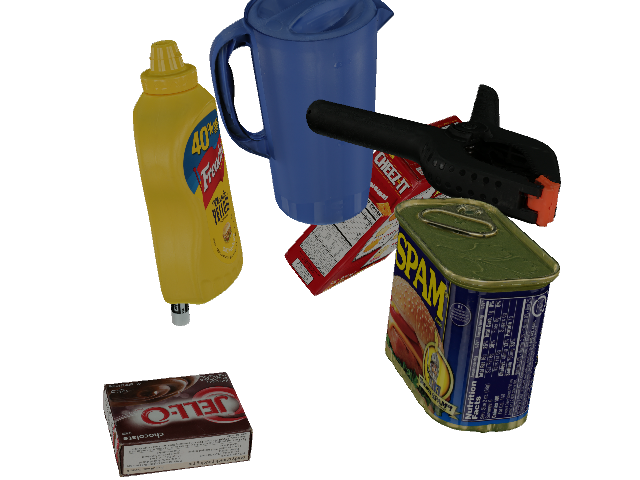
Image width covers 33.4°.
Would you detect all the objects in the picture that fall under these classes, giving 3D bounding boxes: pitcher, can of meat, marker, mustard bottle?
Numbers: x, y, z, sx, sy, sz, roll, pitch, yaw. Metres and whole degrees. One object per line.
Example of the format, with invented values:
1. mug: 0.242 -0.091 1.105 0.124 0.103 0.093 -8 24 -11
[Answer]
1. pitcher: -0.013 -0.137 1.111 0.149 0.243 0.144 16 43 23
2. can of meat: 0.071 0.035 0.535 0.057 0.084 0.102 -3 24 -16
3. marker: -0.148 0.033 1.106 0.020 0.121 0.020 0 28 0
4. mustard bottle: -0.102 -0.055 0.804 0.058 0.191 0.096 1 25 18

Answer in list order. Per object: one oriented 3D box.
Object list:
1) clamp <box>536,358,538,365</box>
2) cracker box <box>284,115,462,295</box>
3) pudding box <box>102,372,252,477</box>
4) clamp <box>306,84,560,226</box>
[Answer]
1. clamp: 0.141 0.081 1.078 0.120 0.039 0.171 0 44 -20
2. cracker box: 0.074 -0.043 1.247 0.163 0.072 0.214 -25 -19 -51
3. pudding box: -0.122 0.154 0.906 0.113 0.039 0.090 -6 26 -18
4. clamp: 0.092 -0.065 0.754 0.164 0.036 0.210 -6 28 -17
